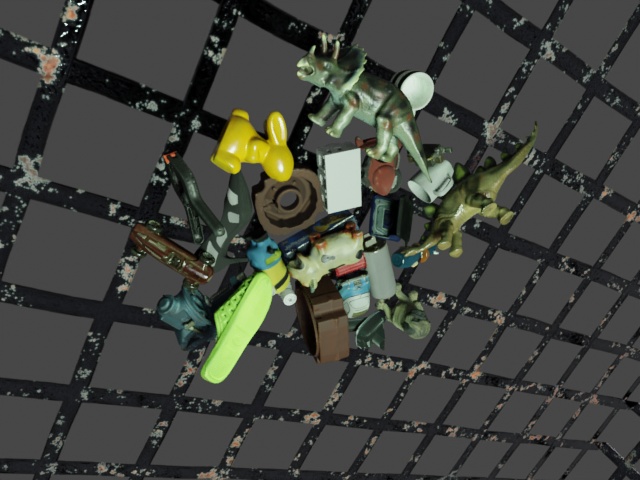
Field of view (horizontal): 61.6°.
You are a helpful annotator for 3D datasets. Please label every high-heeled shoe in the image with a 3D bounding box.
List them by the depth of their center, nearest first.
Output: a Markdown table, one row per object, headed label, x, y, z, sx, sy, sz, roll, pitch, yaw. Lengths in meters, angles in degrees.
| label | x | y | z | sx | sy | sz | roll | pitch | yaw |
| --- | --- | --- | --- | --- | --- | --- | --- | --- | --- |
| high-heeled shoe | -0.236 | -0.043 | 1.237 | 0.145 | 0.086 | 0.248 | 1 | 101 | 10 |

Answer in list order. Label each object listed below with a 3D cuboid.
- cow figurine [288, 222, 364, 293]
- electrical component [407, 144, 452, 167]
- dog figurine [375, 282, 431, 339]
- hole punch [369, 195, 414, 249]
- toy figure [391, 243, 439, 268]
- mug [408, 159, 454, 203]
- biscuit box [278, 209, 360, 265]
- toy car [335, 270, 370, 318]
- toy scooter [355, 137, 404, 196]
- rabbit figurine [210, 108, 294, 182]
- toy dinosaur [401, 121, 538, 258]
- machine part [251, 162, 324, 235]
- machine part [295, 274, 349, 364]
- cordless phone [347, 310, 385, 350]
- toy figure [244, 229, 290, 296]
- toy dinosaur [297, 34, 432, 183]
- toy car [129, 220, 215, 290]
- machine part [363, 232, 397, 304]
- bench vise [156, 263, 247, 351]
| label | x | y | z | sx | sy | sz | roll | pitch | yaw |
| --- | --- | --- | --- | --- | --- | --- | --- | --- | --- |
| cow figurine | 0.013 | 0.045 | 1.299 | 0.195 | 0.086 | 0.127 | -18 | 117 | -15 |
| electrical component | 0.266 | -0.213 | 1.335 | 0.078 | 0.102 | 0.045 | -52 | 132 | -21 |
| dog figurine | 0.267 | 0.232 | 1.524 | 0.172 | 0.191 | 0.121 | 26 | 105 | -35 |
| hole punch | 0.185 | -0.054 | 1.378 | 0.115 | 0.092 | 0.142 | 22 | 70 | -62 |
| toy figure | 0.263 | 0.036 | 1.486 | 0.154 | 0.058 | 0.064 | -16 | 91 | -37 |
| mug | 0.296 | -0.157 | 1.375 | 0.107 | 0.110 | 0.080 | -48 | 123 | -9 |
| biscuit box | -0.003 | -0.004 | 1.349 | 0.203 | 0.059 | 0.062 | -30 | 126 | -7 |
| toy car | 0.089 | 0.150 | 1.419 | 0.109 | 0.103 | 0.161 | -15 | 162 | -19 |
| toy scooter | 0.139 | -0.195 | 1.297 | 0.135 | 0.075 | 0.183 | 0 | 115 | -23 |
| rabbit figurine | -0.131 | -0.195 | 1.151 | 0.173 | 0.122 | 0.162 | 27 | 82 | -14 |
| toy dinosaur | 0.392 | -0.114 | 1.374 | 0.471 | 0.199 | 0.105 | -38 | 136 | 12 |
| machine part | -0.077 | -0.098 | 1.267 | 0.179 | 0.056 | 0.179 | -11 | 122 | -18 |
| machine part | 0.001 | 0.199 | 1.378 | 0.087 | 0.201 | 0.201 | -11 | 122 | -15 |
| cordless phone | 0.095 | 0.264 | 1.540 | 0.184 | 0.089 | 0.146 | -4 | 152 | 3 |
| toy figure | -0.127 | 0.056 | 1.316 | 0.089 | 0.082 | 0.179 | -20 | 121 | -14 |
| toy dinosaur | 0.117 | -0.288 | 1.166 | 0.405 | 0.131 | 0.192 | 23 | 109 | -20 |
| toy car | -0.331 | 0.034 | 1.196 | 0.202 | 0.053 | 0.089 | 34 | 108 | -12 |
| machine part | 0.158 | 0.075 | 1.456 | 0.079 | 0.079 | 0.242 | -24 | 123 | -11 |
| bench vise | -0.264 | 0.166 | 1.296 | 0.240 | 0.129 | 0.223 | -37 | 129 | 4 |
